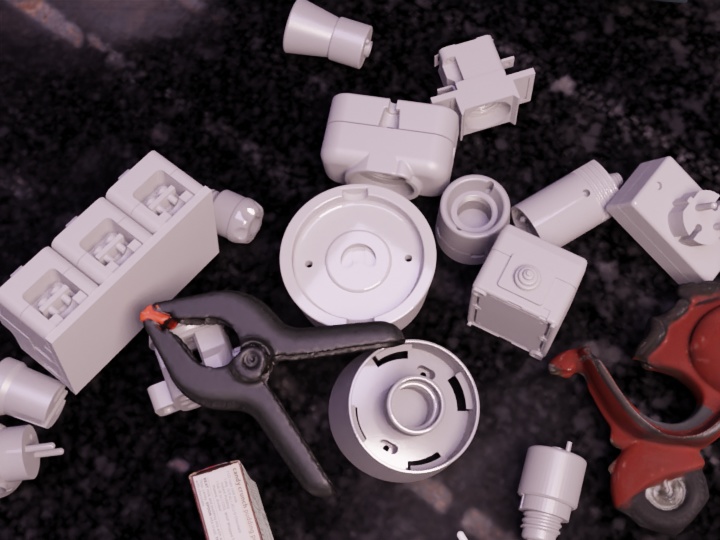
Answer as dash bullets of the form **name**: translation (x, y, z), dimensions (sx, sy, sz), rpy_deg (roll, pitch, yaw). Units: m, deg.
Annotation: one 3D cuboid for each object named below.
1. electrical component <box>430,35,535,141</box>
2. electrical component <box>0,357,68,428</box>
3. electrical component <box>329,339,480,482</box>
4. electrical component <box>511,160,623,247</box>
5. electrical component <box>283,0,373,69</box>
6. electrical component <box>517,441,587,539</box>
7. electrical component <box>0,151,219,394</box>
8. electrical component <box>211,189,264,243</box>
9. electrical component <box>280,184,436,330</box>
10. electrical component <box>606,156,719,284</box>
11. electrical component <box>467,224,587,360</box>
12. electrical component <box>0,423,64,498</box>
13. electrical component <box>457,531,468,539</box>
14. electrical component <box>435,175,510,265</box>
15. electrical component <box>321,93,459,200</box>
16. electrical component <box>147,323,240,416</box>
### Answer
- **electrical component**: translation (0.089, -0.141, 0.823), dimensions (0.081, 0.042, 0.063), rpy_deg (-17, 68, -3)
- **electrical component**: translation (-0.236, 0.088, 0.760), dimensions (0.046, 0.040, 0.040), rpy_deg (20, 72, 5)
- **electrical component**: translation (0.031, 0.096, 0.741), dimensions (0.099, 0.064, 0.099), rpy_deg (2, 76, -9)
- **electrical component**: translation (0.156, -0.047, 0.784), dimensions (0.081, 0.043, 0.043), rpy_deg (-30, 71, -8)
- **electrical component**: translation (-0.023, -0.183, 0.845), dimensions (0.065, 0.044, 0.044), rpy_deg (18, 72, 4)
- **electrical component**: translation (0.124, 0.153, 0.715), dimensions (0.040, 0.040, 0.078), rpy_deg (14, 72, 8)
- **electrical component**: translation (-0.174, -0.001, 0.749), dimensions (0.062, 0.089, 0.150), rpy_deg (36, 66, 15)
- **electrical component**: translation (-0.105, -0.044, 0.803), dimensions (0.061, 0.035, 0.035), rpy_deg (24, 73, 13)
- **electrical component**: translation (0.000, 0.000, 0.766), dimensions (0.108, 0.060, 0.108), rpy_deg (-1, 70, 3)
- **electrical component**: translation (0.229, -0.035, 0.743), dimensions (0.083, 0.076, 0.047), rpy_deg (44, 76, -11)
- **electrical component**: translation (0.115, 0.011, 0.737), dimensions (0.062, 0.096, 0.061), rpy_deg (26, 73, 12)
- **electrical component**: translation (-0.242, 0.125, 0.726), dimensions (0.079, 0.077, 0.044), rpy_deg (-7, 69, 1)
- **electrical component**: translation (0.076, 0.207, 0.694), dimensions (0.066, 0.047, 0.076), rpy_deg (-30, 71, -7)
- **electrical component**: translation (0.083, -0.037, 0.782), dimensions (0.055, 0.047, 0.055), rpy_deg (-1, 70, 3)
- **electrical component**: translation (0.022, -0.089, 0.799), dimensions (0.095, 0.053, 0.059), rpy_deg (9, 73, 9)
- **electrical component**: translation (-0.114, 0.060, 0.753), dimensions (0.078, 0.058, 0.057), rpy_deg (-21, 73, -5)
